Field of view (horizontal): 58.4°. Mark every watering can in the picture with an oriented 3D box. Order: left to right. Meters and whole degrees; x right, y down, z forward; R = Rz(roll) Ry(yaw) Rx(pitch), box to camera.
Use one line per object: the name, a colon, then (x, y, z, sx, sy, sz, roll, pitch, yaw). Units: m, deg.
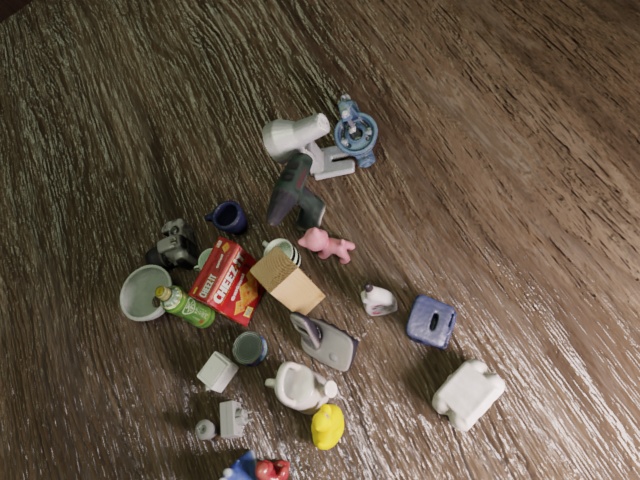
watering can: (-0.046, 0.335, 1.316, 0.172, 0.194, 0.101, -19, 61, 11)

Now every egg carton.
egg carton: (0.322, 0.336, 1.252, 0.150, 0.070, 0.107, -47, 60, -5)

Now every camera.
camera: (-0.440, 0.022, 1.662, 0.136, 0.101, 0.143, -21, 61, 10)

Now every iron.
iron: (-0.212, 0.600, 1.285, 0.118, 0.142, 0.258, 3, 67, 22)

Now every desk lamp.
desk lamp: (-0.028, -0.263, 1.577, 0.203, 0.214, 0.118, -10, 63, 16)

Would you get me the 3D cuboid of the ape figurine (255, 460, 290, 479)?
ape figurine: (-0.118, 0.531, 1.311, 0.077, 0.092, 0.076, 27, 78, 29)

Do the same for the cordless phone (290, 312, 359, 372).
cordless phone: (0.005, 0.232, 1.351, 0.147, 0.185, 0.094, 20, 74, 27)

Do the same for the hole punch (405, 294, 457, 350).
hole punch: (0.260, 0.190, 1.331, 0.100, 0.091, 0.109, 13, 71, 25)

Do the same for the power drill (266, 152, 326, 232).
power drill: (-0.060, -0.104, 1.517, 0.075, 0.209, 0.230, 7, 69, 23)

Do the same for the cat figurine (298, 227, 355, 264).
cat figurine: (0.014, 0.005, 1.492, 0.127, 0.118, 0.067, 8, 69, 23)

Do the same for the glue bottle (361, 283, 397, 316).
glue bottle: (0.130, 0.136, 1.356, 0.078, 0.173, 0.037, -18, 61, 12)

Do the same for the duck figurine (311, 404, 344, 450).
duck figurine: (0.008, 0.426, 1.316, 0.077, 0.086, 0.104, 8, 69, 23)

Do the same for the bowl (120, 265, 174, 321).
bowl: (-0.477, 0.159, 1.627, 0.167, 0.075, 0.167, -8, 64, 17)

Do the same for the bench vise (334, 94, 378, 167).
bench vise: (0.074, -0.324, 1.564, 0.121, 0.220, 0.207, -35, 59, 2)

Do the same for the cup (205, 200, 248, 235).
cup: (-0.259, -0.052, 1.633, 0.117, 0.095, 0.091, -5, 65, 18)
